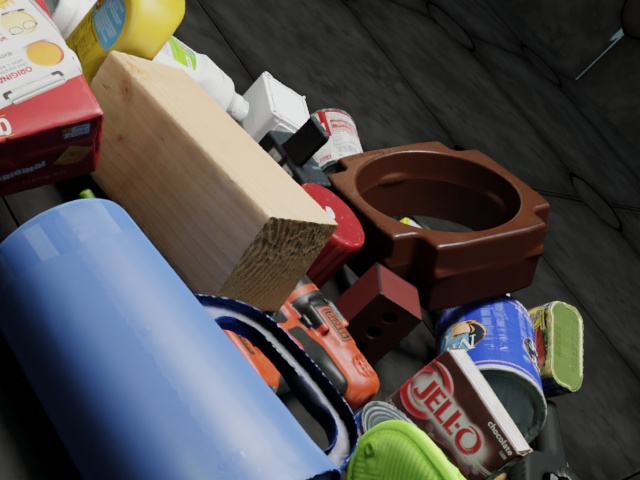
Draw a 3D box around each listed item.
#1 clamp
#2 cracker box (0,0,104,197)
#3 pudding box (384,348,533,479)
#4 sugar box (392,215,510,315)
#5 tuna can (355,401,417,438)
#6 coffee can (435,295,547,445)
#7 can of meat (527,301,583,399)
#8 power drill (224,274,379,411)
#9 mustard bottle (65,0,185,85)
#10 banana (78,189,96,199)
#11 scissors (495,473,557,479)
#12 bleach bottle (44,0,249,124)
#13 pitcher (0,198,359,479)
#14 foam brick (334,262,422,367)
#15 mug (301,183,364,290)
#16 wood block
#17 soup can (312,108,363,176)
[{"bbox_3d":[0.228,0.230,1.030,0.209,0.036,0.165,5,45,-54],"label":"clamp"},{"bbox_3d":[-0.265,-0.121,0.726,0.164,0.072,0.214,-19,62,-25],"label":"cracker box"},{"bbox_3d":[0.117,0.164,0.936,0.039,0.090,0.113,3,48,-57],"label":"pudding box"},{"bbox_3d":[0.145,0.048,1.219,0.176,0.048,0.093,40,27,-19],"label":"sugar box"},{"bbox_3d":[0.056,0.179,0.887,0.086,0.034,0.086,35,26,-21],"label":"tuna can"},{"bbox_3d":[0.165,0.129,1.052,0.102,0.103,0.140,39,25,-14],"label":"coffee can"},{"bbox_3d":[0.234,0.122,1.147,0.057,0.084,0.102,24,60,-32],"label":"can of meat"},{"bbox_3d":[-0.048,0.070,0.866,0.184,0.057,0.187,51,25,18],"label":"power drill"},{"bbox_3d":[-0.167,-0.171,0.892,0.058,0.192,0.096,27,30,-35],"label":"mustard bottle"},{"bbox_3d":[-0.116,-0.009,0.893,0.197,0.037,0.069,2,70,-59],"label":"banana"},{"bbox_3d":[0.206,0.240,1.048,0.096,0.016,0.201,44,24,-2],"label":"scissors"},{"bbox_3d":[-0.170,-0.176,1.056,0.250,0.068,0.102,28,30,-38],"label":"bleach bottle"},{"bbox_3d":[-0.099,0.089,0.667,0.243,0.145,0.149,52,9,21],"label":"pitcher"},{"bbox_3d":[0.049,0.071,0.992,0.053,0.078,0.051,33,28,-21],"label":"foam brick"},{"bbox_3d":[-0.007,0.001,1.008,0.093,0.082,0.117,54,26,20],"label":"mug"},{"bbox_3d":[-0.097,-0.045,0.823,0.206,0.090,0.090,45,22,27],"label":"wood block"},{"bbox_3d":[0.016,-0.094,1.210,0.068,0.069,0.102,29,29,-31],"label":"soup can"}]
